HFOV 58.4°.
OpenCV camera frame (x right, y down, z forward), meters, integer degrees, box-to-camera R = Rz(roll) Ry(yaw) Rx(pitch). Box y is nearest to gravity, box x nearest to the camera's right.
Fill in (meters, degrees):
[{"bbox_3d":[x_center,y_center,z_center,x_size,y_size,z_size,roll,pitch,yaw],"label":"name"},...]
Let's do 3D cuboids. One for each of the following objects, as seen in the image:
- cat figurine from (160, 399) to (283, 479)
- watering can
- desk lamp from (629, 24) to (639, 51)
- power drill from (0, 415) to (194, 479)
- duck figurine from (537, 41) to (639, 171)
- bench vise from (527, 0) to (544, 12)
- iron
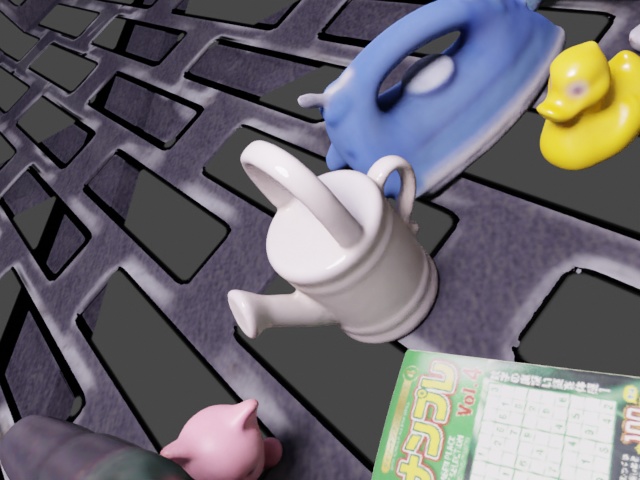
[{"bbox_3d":[-0.085,0.167,0.429,0.127,0.118,0.067,-23,47,21],"label":"cat figurine"},{"bbox_3d":[0.005,0.002,0.434,0.100,0.195,0.173,6,62,39],"label":"watering can"},{"bbox_3d":[0.317,-0.253,0.387,0.203,0.214,0.117,-38,43,6],"label":"desk lamp"},{"bbox_3d":[-0.053,0.182,0.328,0.228,0.209,0.076,10,65,41],"label":"power drill"},{"bbox_3d":[0.213,-0.118,0.453,0.104,0.086,0.077,-45,43,-2],"label":"duck figurine"},{"bbox_3d":[0.197,-0.295,0.503,0.206,0.220,0.121,-6,55,33],"label":"bench vise"},{"bbox_3d":[0.104,-0.153,0.520,0.258,0.142,0.118,-40,43,4],"label":"iron"}]
